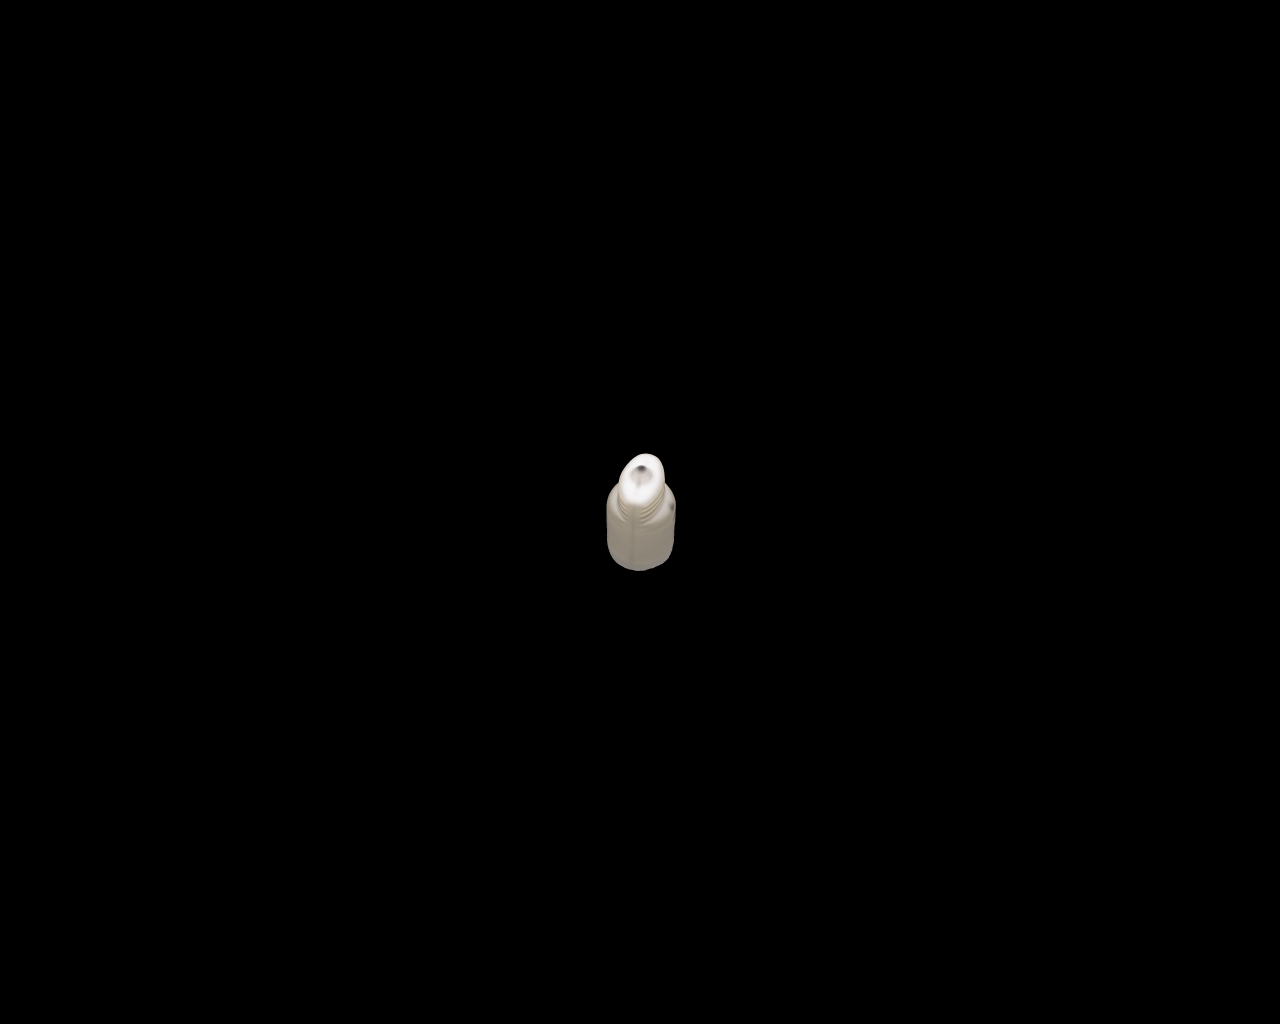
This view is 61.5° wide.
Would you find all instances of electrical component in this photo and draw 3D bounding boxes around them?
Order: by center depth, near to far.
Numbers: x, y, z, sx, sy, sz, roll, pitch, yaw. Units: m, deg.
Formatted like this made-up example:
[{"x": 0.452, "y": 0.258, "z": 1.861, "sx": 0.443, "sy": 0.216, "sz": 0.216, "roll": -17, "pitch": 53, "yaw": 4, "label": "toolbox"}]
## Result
[{"x": 0.001, "y": -0.003, "z": 0.650, "sx": 0.043, "sy": 0.043, "sz": 0.080, "roll": 0, "pitch": -37, "yaw": 0, "label": "electrical component"}]
